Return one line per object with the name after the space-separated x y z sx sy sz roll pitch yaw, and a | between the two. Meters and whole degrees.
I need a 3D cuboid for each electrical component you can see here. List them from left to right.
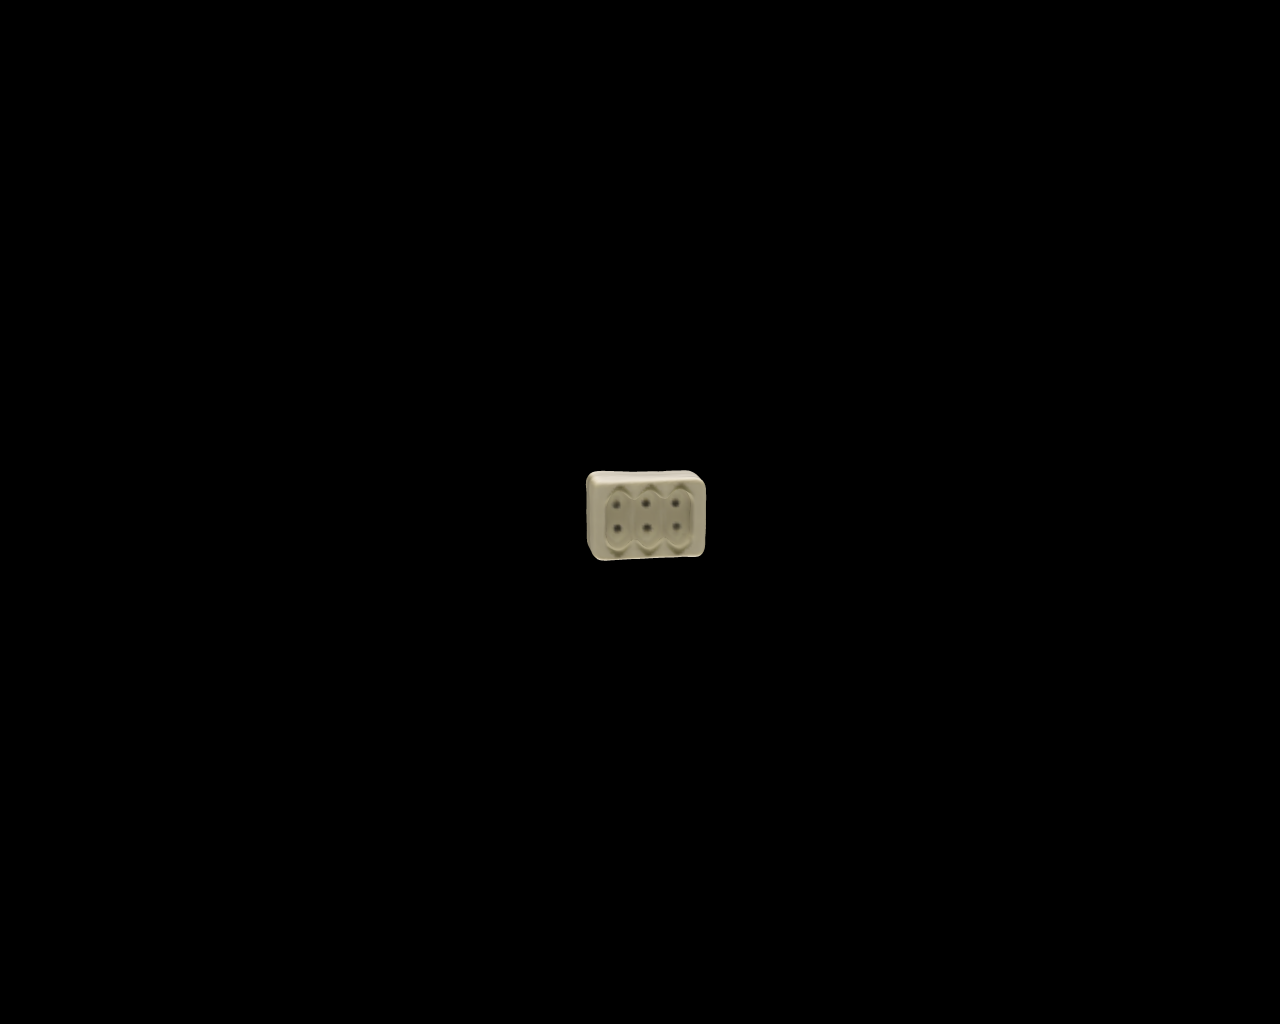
0.001 -0.003 0.650 0.066 0.047 0.077 -1 12 -7 | electrical component
